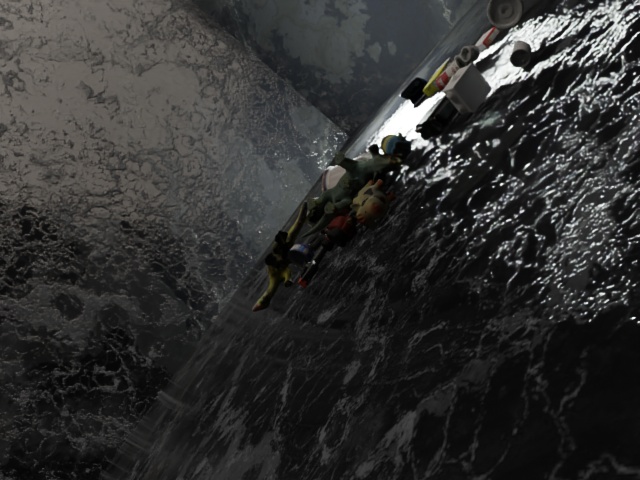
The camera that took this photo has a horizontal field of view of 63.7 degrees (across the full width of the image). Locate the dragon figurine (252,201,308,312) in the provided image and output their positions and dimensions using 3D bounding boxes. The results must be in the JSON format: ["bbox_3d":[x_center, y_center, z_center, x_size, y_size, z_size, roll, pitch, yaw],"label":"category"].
[{"bbox_3d":[-0.139,0.071,1.851,0.418,0.122,0.239,-66,7,-25],"label":"dragon figurine"}]

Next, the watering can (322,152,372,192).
[{"bbox_3d":[0.100,-0.205,1.828,0.222,0.102,0.356,-16,31,32],"label":"watering can"}]

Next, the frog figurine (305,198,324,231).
[{"bbox_3d":[0.006,-0.096,1.915,0.137,0.123,0.159,-17,0,2],"label":"frog figurine"}]
